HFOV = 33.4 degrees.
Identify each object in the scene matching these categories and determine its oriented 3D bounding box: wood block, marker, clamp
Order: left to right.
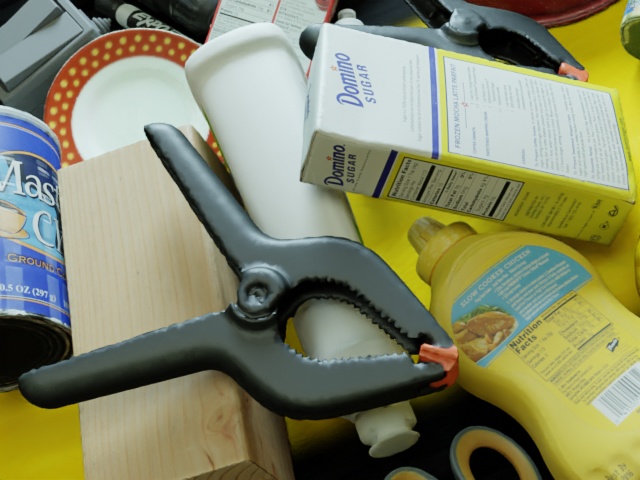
[{"bbox_3d":[-0.120,-0.150,0.763,0.121,0.020,0.020,33,78,29],"label":"marker"},{"bbox_3d":[-0.083,0.051,0.609,0.091,0.090,0.206,-18,61,9],"label":"wood block"},{"bbox_3d":[-0.031,0.024,0.535,0.210,0.036,0.164,10,68,12],"label":"clamp"},{"bbox_3d":[0.084,-0.130,0.662,0.171,0.039,0.120,20,57,6],"label":"clamp"}]

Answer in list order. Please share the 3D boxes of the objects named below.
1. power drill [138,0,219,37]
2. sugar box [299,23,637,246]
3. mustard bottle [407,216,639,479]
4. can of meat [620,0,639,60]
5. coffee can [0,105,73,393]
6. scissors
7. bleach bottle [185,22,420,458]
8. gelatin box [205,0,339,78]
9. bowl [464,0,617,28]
[{"bbox_3d":[-0.077,-0.248,0.777,0.187,0.057,0.185,-45,62,-8],"label":"power drill"},{"bbox_3d":[0.079,-0.058,0.583,0.176,0.048,0.093,10,47,-6],"label":"sugar box"},{"bbox_3d":[0.114,0.050,0.562,0.096,0.058,0.192,-38,59,-12],"label":"mustard bottle"},{"bbox_3d":[0.234,-0.145,0.625,0.102,0.057,0.084,14,72,24],"label":"can of meat"},{"bbox_3d":[-0.199,0.006,0.626,0.103,0.102,0.140,-18,61,9],"label":"coffee can"},{"bbox_3d":[0.123,0.163,0.523,0.202,0.016,0.096,31,49,10],"label":"scissors"},{"bbox_3d":[-0.004,0.001,0.600,0.068,0.102,0.251,-24,59,3],"label":"bleach bottle"},{"bbox_3d":[-0.029,-0.149,0.704,0.073,0.030,0.089,18,85,2],"label":"gelatin box"},{"bbox_3d":[0.141,-0.218,0.692,0.162,0.055,0.162,-7,62,14],"label":"bowl"}]
